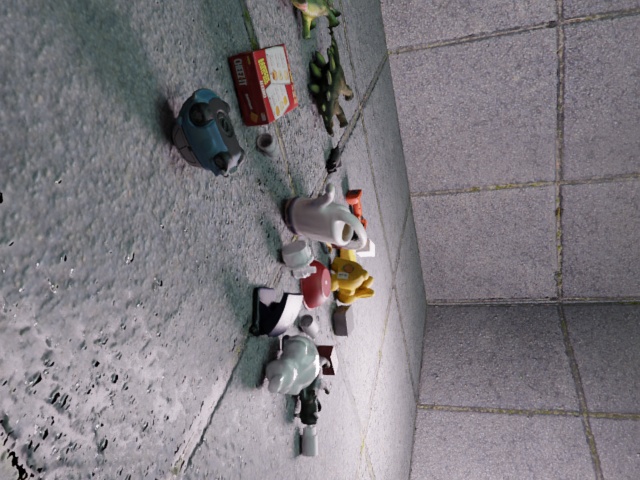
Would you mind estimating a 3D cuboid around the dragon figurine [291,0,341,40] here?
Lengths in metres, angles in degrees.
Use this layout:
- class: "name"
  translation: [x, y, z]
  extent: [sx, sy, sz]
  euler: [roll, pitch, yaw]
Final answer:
- class: "dragon figurine"
  translation: [-0.035, -0.788, 1.616]
  extent: [0.421, 0.121, 0.238]
  euler: [-87, 154, -46]

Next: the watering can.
- class: "watering can"
  translation: [0.004, -0.069, 1.370]
  extent: [0.106, 0.225, 0.341]
  euler: [-66, 151, -20]

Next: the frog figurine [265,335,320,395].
- class: "frog figurine"
  translation: [-0.065, 0.306, 1.239]
  extent: [0.160, 0.123, 0.137]
  euler: [-26, 131, -83]
